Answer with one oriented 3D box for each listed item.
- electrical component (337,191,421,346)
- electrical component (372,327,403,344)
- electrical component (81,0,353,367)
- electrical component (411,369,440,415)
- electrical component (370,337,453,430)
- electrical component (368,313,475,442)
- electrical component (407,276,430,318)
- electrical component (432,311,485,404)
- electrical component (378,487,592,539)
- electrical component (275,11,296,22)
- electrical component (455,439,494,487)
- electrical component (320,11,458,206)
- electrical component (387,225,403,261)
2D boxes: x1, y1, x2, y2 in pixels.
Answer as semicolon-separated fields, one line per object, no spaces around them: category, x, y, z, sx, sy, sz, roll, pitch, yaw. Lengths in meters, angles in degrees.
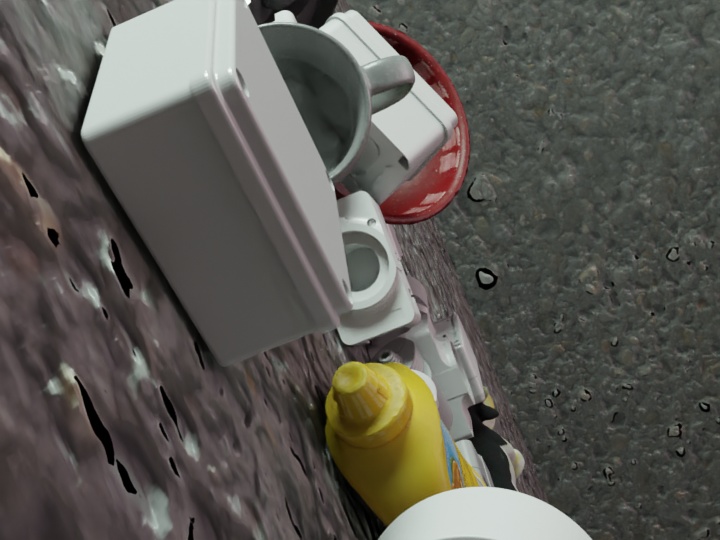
electrical component;0.000;0.000;0.698;0.056;0.050;0.089;30;39;-80
electrical component;0.015;0.029;0.775;0.046;0.040;0.040;-77;145;-69
electrical component;-0.051;-0.039;0.410;0.108;0.056;0.108;-100;167;-58
electrical component;0.029;0.095;0.663;0.048;0.048;0.062;-103;176;-50
electrical component;0.030;0.079;0.713;0.043;0.043;0.081;-105;170;-45
electrical component;0.049;0.084;0.796;0.050;0.056;0.089;-73;141;-79
electrical component;0.035;0.036;0.880;0.081;0.043;0.043;-86;153;-74
electrical component;0.064;0.081;0.890;0.096;0.062;0.061;-86;153;-74
electrical component;0.045;0.143;0.407;0.060;0.108;0.108;-19;87;-77
electrical component;-0.046;-0.103;0.659;0.055;0.050;0.089;-100;166;-62
electrical component;0.068;0.162;0.730;0.055;0.050;0.089;-104;169;-49
electrical component;0.001;-0.108;0.727;0.113;0.057;0.078;46;-31;1
electrical component;0.007;-0.032;0.884;0.081;0.042;0.063;-56;126;-81
